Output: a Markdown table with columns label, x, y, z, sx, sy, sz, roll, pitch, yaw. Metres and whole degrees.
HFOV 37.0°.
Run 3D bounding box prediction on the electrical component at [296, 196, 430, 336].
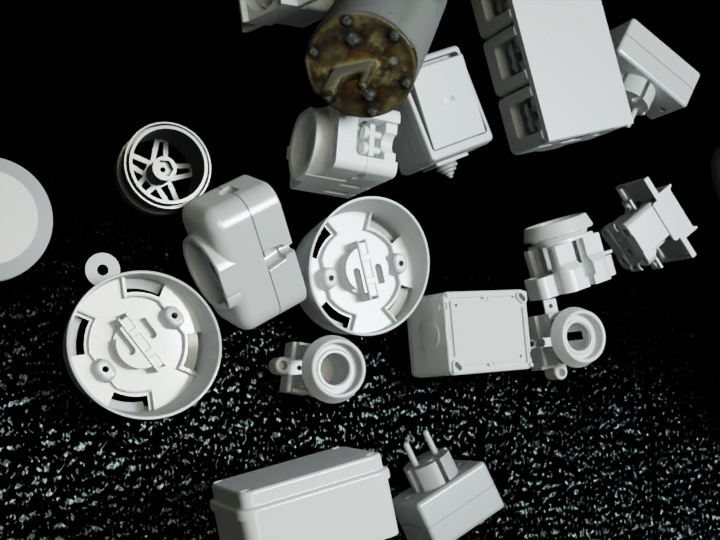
| label | x | y | z | sx | sy | sz | roll | pitch | yaw |
| --- | --- | --- | --- | --- | --- | --- | --- | --- | --- |
| electrical component | 0.000 | 0.000 | 0.797 | 0.099 | 0.064 | 0.099 | 4 | 81 | -24 |

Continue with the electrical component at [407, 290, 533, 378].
| label | x | y | z | sx | sy | sz | roll | pitch | yaw |
| --- | --- | --- | --- | --- | --- | --- | --- | --- | --- |
| electrical component | 0.088 | 0.049 | 0.836 | 0.096 | 0.061 | 0.061 | -1 | 83 | -33 |

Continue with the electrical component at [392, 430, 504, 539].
| label | x | y | z | sx | sy | sz | roll | pitch | yaw |
| --- | --- | --- | --- | --- | --- | --- | --- | --- | --- |
| electrical component | 0.057 | 0.159 | 0.810 | 0.066 | 0.047 | 0.076 | -27 | 95 | -26 |

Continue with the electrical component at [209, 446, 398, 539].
| label | x | y | z | sx | sy | sz | roll | pitch | yaw |
| --- | --- | --- | --- | --- | --- | --- | --- | --- | --- |
| electrical component | -0.040 | 0.165 | 0.748 | 0.113 | 0.078 | 0.057 | -12 | 91 | -26 |

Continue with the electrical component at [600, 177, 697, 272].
| label | x | y | z | sx | sy | sz | roll | pitch | yaw |
| --- | --- | --- | --- | --- | --- | --- | --- | --- | --- |
| electrical component | 0.247 | -0.035 | 0.929 | 0.064 | 0.042 | 0.081 | -37 | 98 | -23 |

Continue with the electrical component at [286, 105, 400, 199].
| label | x | y | z | sx | sy | sz | roll | pitch | yaw |
| --- | --- | --- | --- | --- | --- | --- | --- | --- | --- |
| electrical component | -0.016 | -0.088 | 0.787 | 0.056 | 0.089 | 0.050 | 8 | 79 | -24 |

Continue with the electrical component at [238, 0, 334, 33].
| label | x | y | z | sx | sy | sz | roll | pitch | yaw |
| --- | --- | --- | --- | --- | --- | --- | --- | --- | --- |
| electrical component | -0.059 | -0.246 | 0.804 | 0.063 | 0.079 | 0.121 | -4 | 84 | -47 |

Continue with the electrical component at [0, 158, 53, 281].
| label | x | y | z | sx | sy | sz | roll | pitch | yaw |
| --- | --- | --- | --- | --- | --- | --- | --- | --- | --- |
| electrical component | -0.243 | -0.030 | 0.696 | 0.080 | 0.051 | 0.080 | 4 | 81 | -24 |

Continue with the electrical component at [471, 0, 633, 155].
| label | x | y | z | sx | sy | sz | roll | pitch | yaw |
| --- | --- | --- | --- | --- | --- | --- | --- | --- | --- |
| electrical component | 0.156 | -0.179 | 0.896 | 0.089 | 0.062 | 0.150 | -14 | 89 | -26 |

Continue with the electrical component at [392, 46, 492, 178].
| label | x | y | z | sx | sy | sz | roll | pitch | yaw |
| --- | --- | --- | --- | --- | --- | --- | --- | --- | --- |
| electrical component | 0.059 | -0.119 | 0.842 | 0.062 | 0.061 | 0.096 | -22 | 92 | -26 |

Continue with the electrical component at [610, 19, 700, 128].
| label | x | y | z | sx | sy | sz | roll | pitch | yaw |
| --- | --- | --- | --- | --- | --- | --- | --- | --- | --- |
| electrical component | 0.241 | -0.160 | 0.940 | 0.083 | 0.047 | 0.075 | 34 | 70 | -17 |

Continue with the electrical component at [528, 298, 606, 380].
| label | x | y | z | sx | sy | sz | roll | pitch | yaw |
| --- | --- | --- | --- | --- | --- | --- | --- | --- | --- |
| electrical component | 0.165 | 0.055 | 0.870 | 0.048 | 0.055 | 0.066 | -10 | 87 | -26 |

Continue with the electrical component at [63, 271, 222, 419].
| label | x | y | z | sx | sy | sz | roll | pitch | yaw |
| --- | --- | --- | --- | --- | --- | --- | --- | --- | --- |
| electrical component | -0.148 | 0.050 | 0.721 | 0.099 | 0.064 | 0.099 | 4 | 81 | -24 |

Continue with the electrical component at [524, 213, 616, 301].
| label | x | y | z | sx | sy | sz | roll | pitch | yaw |
| --- | --- | --- | --- | --- | --- | --- | --- | --- | --- |
| electrical component | 0.167 | -0.013 | 0.881 | 0.078 | 0.058 | 0.057 | -18 | 93 | -26 |

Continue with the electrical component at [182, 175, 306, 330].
| label | x | y | z | sx | sy | sz | roll | pitch | yaw |
| --- | --- | --- | --- | --- | --- | --- | --- | --- | --- |
| electrical component | -0.084 | -0.010 | 0.751 | 0.059 | 0.054 | 0.095 | -29 | 120 | -26 |

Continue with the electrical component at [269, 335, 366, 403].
| label | x | y | z | sx | sy | sz | roll | pitch | yaw |
| --- | --- | --- | --- | --- | --- | --- | --- | --- | --- |
| electrical component | -0.026 | 0.073 | 0.779 | 0.066 | 0.055 | 0.048 | 12 | 78 | -23 |
